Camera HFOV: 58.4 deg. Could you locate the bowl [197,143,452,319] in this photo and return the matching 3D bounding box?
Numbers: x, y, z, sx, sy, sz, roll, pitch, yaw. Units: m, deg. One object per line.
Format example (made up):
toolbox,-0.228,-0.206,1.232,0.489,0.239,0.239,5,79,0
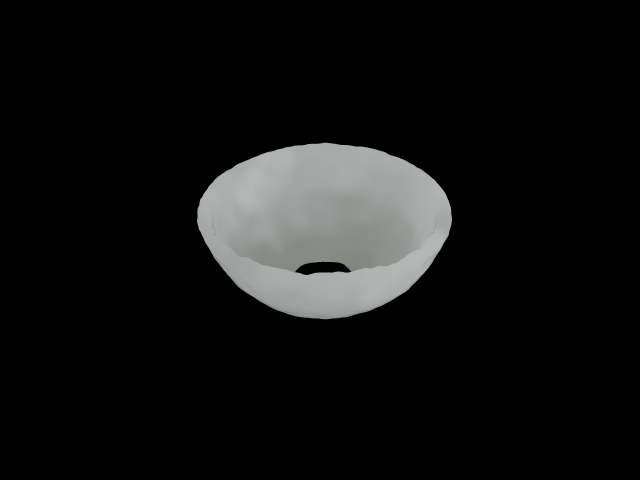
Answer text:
bowl,0.004,0.001,0.400,0.167,0.075,0.167,0,37,0
